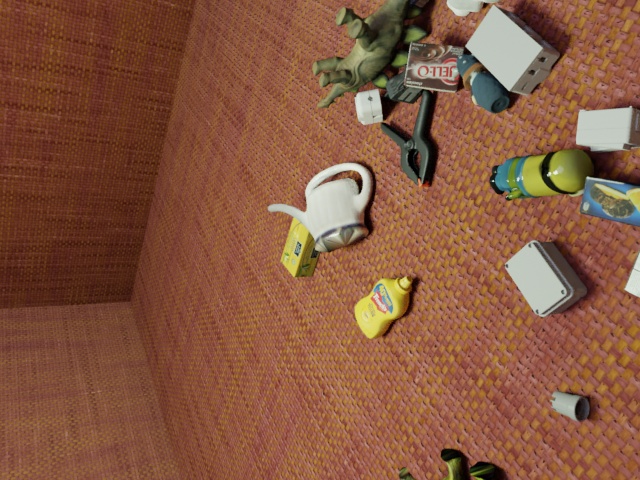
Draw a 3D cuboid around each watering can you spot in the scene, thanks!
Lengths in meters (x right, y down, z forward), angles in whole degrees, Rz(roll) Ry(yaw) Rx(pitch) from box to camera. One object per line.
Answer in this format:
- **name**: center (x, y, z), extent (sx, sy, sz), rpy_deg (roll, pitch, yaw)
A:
- **watering can**: center (0.004, -0.069, 1.379), extent (0.344, 0.103, 0.228), rpy_deg (-25, 64, 32)

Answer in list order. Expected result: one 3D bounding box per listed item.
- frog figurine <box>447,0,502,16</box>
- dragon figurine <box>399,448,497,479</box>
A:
- **frog figurine**: center (0.314, -0.507, 1.008), extent (0.140, 0.123, 0.156), rpy_deg (58, 171, 28)
- **dragon figurine**: center (0.285, 0.555, 0.980), extent (0.409, 0.123, 0.241), rpy_deg (0, 105, 58)
